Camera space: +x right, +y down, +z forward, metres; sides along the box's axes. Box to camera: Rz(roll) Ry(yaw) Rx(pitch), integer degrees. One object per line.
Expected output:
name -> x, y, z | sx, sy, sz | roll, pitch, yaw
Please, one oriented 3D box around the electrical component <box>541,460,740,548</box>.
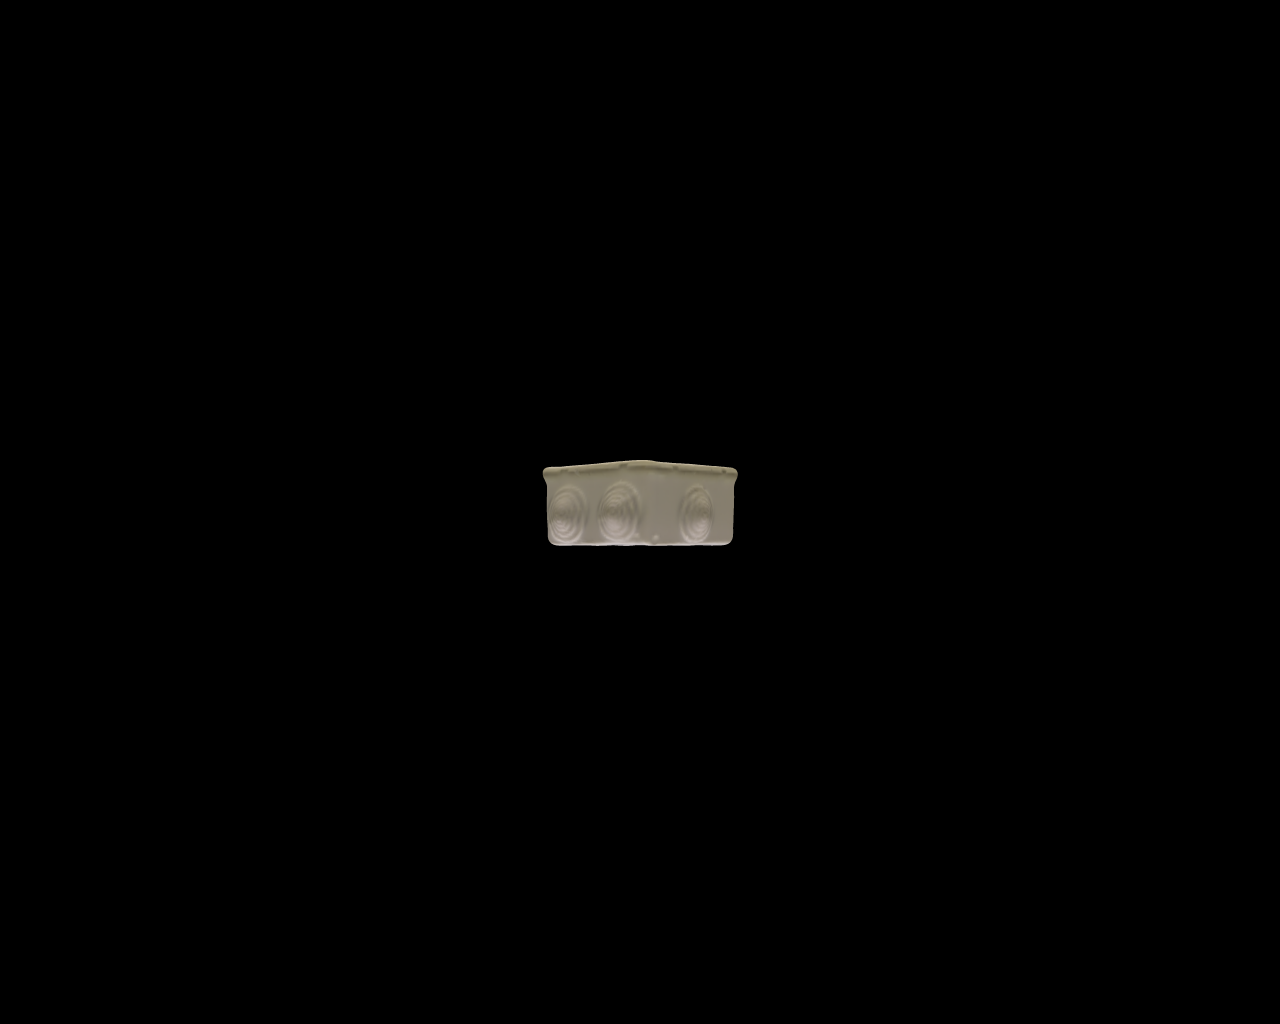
electrical component -> 0.001, -0.003, 0.650 | 0.099, 0.048, 0.100 | -2, -2, 40
